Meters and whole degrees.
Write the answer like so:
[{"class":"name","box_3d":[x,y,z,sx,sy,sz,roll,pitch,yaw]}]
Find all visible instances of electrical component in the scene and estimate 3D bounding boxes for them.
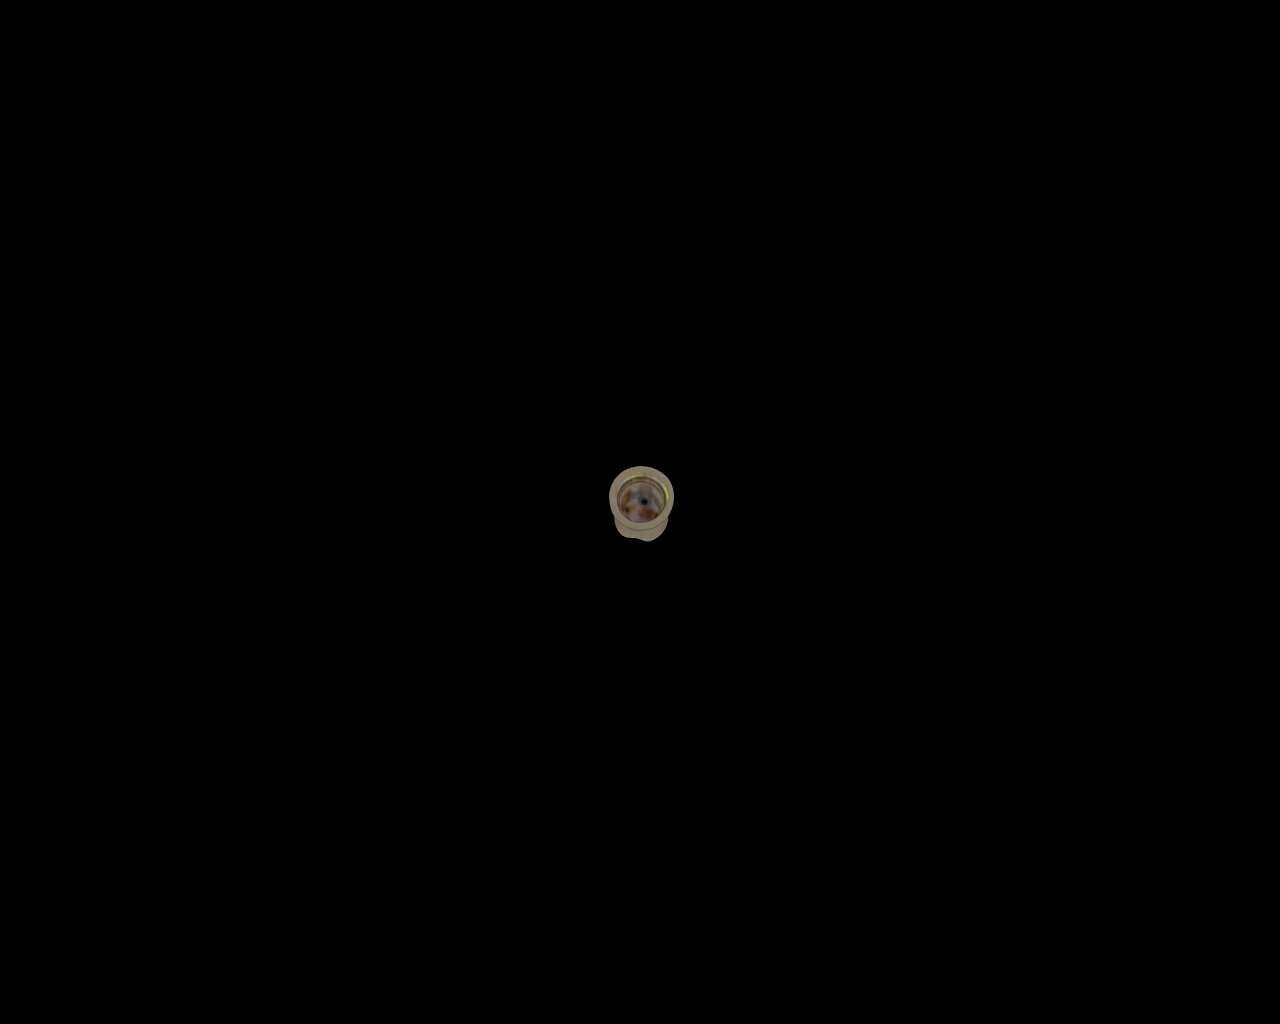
[{"class":"electrical component","box_3d":[0.001,-0.003,0.650,0.040,0.040,0.046,0,-20,0]}]
